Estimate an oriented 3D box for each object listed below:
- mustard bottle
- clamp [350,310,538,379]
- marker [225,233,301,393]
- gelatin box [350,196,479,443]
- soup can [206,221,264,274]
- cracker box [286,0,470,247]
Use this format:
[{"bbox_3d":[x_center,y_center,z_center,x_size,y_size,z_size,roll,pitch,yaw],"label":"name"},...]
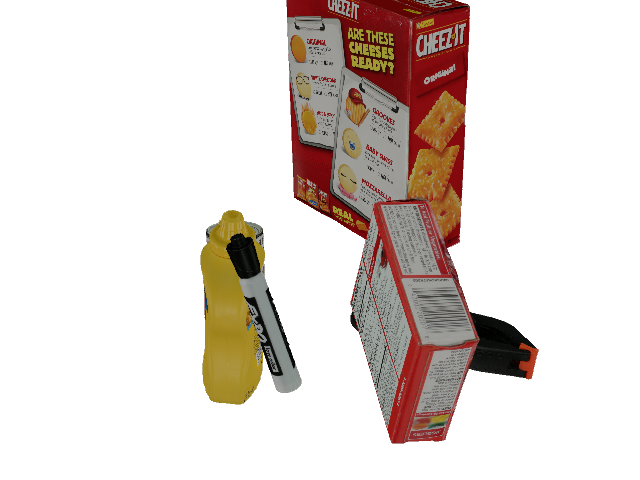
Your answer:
[{"bbox_3d":[-0.081,0.054,0.987,0.058,0.192,0.096,6,37,3],"label":"mustard bottle"},{"bbox_3d":[0.127,0.080,0.999,0.172,0.039,0.120,20,32,23],"label":"clamp"},{"bbox_3d":[-0.038,0.049,0.719,0.020,0.121,0.020,-14,26,7],"label":"marker"},{"bbox_3d":[0.041,0.036,0.490,0.030,0.089,0.073,-3,-44,-12],"label":"gelatin box"},{"bbox_3d":[-0.099,0.035,1.239,0.068,0.102,0.068,0,20,0],"label":"soup can"},{"bbox_3d":[0.047,-0.110,0.910,0.072,0.214,0.164,-21,35,-32],"label":"cracker box"}]
